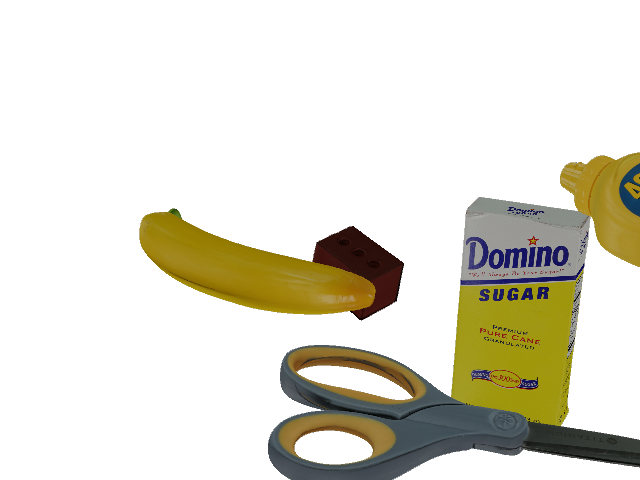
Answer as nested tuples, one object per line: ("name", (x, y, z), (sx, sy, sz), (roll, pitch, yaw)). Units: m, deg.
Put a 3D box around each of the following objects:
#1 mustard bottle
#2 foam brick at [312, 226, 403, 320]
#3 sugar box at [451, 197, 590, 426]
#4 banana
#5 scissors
("mustard bottle", (0.230, -0.011, 0.659), (0.096, 0.058, 0.192), (-29, 38, -31))
("foam brick", (0.036, 0.031, 1.060), (0.052, 0.051, 0.078), (-26, 47, -35))
("sugar box", (0.158, 0.059, 0.855), (0.093, 0.176, 0.048), (9, 23, 22))
("banana", (-0.058, 0.012, 0.697), (0.198, 0.037, 0.069), (22, 37, 37))
("scissors", (0.065, 0.091, 0.457), (0.202, 0.016, 0.096), (16, 34, 23))
